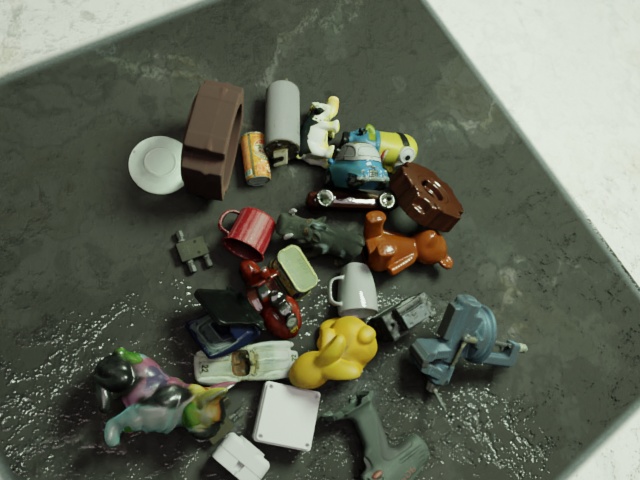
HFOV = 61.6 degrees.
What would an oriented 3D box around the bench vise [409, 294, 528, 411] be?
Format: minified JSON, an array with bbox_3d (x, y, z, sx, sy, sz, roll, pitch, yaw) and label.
[{"bbox_3d":[0.315,0.227,1.101,0.240,0.129,0.223,13,95,-19],"label":"bench vise"}]

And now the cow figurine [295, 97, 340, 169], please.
[{"bbox_3d":[-0.008,-0.250,1.209,0.098,0.068,0.167,10,71,-4],"label":"cow figurine"}]

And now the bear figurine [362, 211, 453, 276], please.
[{"bbox_3d":[0.193,0.009,1.146,0.196,0.131,0.120,-6,57,-9],"label":"bear figurine"}]

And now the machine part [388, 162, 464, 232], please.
[{"bbox_3d":[0.234,-0.096,1.176,0.179,0.056,0.179,27,34,-20],"label":"machine part"}]

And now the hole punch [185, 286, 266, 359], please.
[{"bbox_3d":[-0.183,0.156,1.018,0.115,0.142,0.092,5,114,-46],"label":"hole punch"}]

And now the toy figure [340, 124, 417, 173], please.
[{"bbox_3d":[0.135,-0.213,1.223,0.180,0.082,0.089,10,69,-7],"label":"toy figure"}]

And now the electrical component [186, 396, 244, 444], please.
[{"bbox_3d":[-0.202,0.329,1.001,0.102,0.045,0.078,-44,116,-19],"label":"electrical component"}]

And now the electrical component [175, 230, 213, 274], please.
[{"bbox_3d":[-0.257,0.019,1.089,0.063,0.021,0.094,-21,79,-19],"label":"electrical component"}]

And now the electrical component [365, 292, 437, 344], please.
[{"bbox_3d":[0.167,0.159,1.091,0.115,0.134,0.058,-29,85,-19],"label":"electrical component"}]

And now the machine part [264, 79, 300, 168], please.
[{"bbox_3d":[-0.081,-0.260,1.168,0.079,0.079,0.243,5,59,-12],"label":"machine part"}]

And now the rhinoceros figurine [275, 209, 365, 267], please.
[{"bbox_3d":[-0.002,-0.003,1.111,0.190,0.112,0.073,18,73,-16],"label":"rhinoceros figurine"}]

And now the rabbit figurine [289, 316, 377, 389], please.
[{"bbox_3d":[0.025,0.229,1.023,0.173,0.162,0.122,-26,92,-22],"label":"rabbit figurine"}]

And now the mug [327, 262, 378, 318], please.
[{"bbox_3d":[0.064,0.101,1.114,0.109,0.081,0.107,9,63,-19],"label":"mug"}]

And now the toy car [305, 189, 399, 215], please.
[{"bbox_3d":[0.069,-0.083,1.162,0.202,0.089,0.053,1,78,-12],"label":"toy car"}]

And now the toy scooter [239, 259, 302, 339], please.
[{"bbox_3d":[-0.094,0.108,1.042,0.075,0.135,0.184,-33,85,-22],"label":"toy scooter"}]

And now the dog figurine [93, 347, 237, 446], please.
[{"bbox_3d":[-0.263,0.264,0.941,0.219,0.108,0.191,-16,81,0],"label":"dog figurine"}]

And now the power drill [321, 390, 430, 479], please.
[{"bbox_3d":[0.086,0.410,1.026,0.232,0.086,0.207,-27,78,-21],"label":"power drill"}]

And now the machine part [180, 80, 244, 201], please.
[{"bbox_3d":[-0.213,-0.195,1.067,0.087,0.201,0.201,13,72,-6],"label":"machine part"}]

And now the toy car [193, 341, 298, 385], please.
[{"bbox_3d":[-0.140,0.236,1.034,0.202,0.056,0.073,-3,74,-14],"label":"toy car"}]

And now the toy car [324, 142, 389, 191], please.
[{"bbox_3d":[0.078,-0.157,1.138,0.109,0.162,0.102,0,96,-23],"label":"toy car"}]
